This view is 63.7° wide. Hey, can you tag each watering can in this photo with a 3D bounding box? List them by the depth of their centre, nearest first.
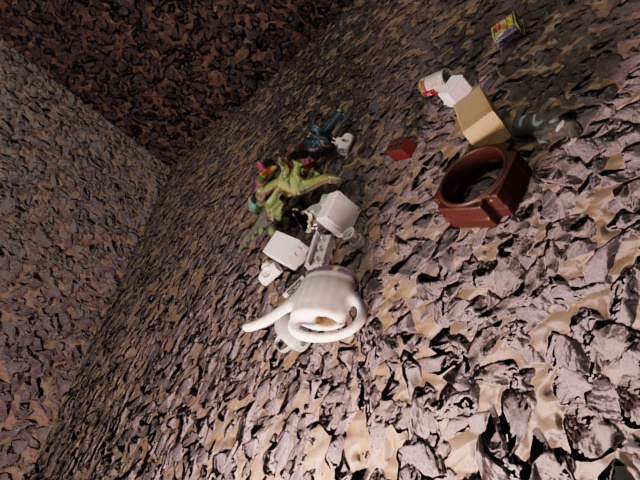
[{"bbox_3d":[-0.032,0.170,1.389,0.347,0.102,0.230,-1,46,24],"label":"watering can"}]

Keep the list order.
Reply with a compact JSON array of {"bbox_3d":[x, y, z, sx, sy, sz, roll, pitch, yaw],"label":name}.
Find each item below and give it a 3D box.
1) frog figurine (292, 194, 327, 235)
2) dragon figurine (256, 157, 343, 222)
[{"bbox_3d":[0.005,-0.088,1.751,0.161,0.122,0.136,-23,4,-31],"label":"frog figurine"},{"bbox_3d":[-0.104,-0.169,1.875,0.414,0.121,0.244,23,82,49],"label":"dragon figurine"}]
